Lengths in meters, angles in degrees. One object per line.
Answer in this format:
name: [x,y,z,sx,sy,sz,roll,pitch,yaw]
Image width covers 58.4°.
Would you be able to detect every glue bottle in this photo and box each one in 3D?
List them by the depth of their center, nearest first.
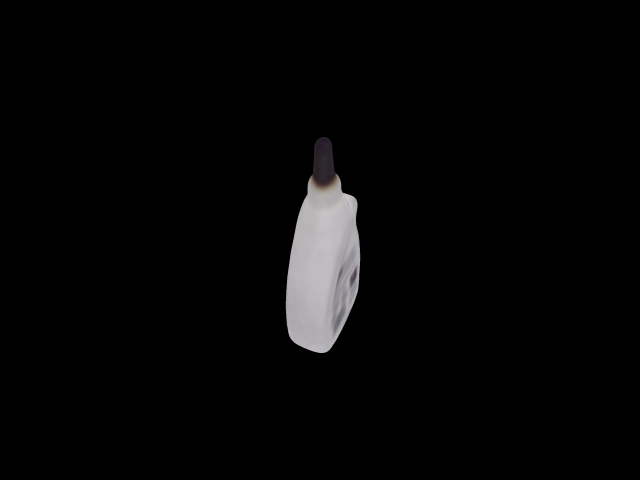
glue bottle: [0.004,0.001,0.400,0.037,0.173,0.078,17,48,17]
